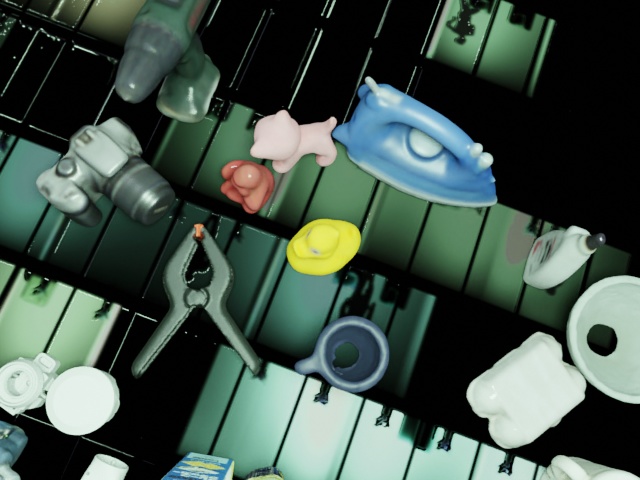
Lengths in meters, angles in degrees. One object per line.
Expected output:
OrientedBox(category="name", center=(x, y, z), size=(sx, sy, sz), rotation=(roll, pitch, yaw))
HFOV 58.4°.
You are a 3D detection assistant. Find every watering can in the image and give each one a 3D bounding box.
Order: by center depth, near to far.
OrientedBox(category="watering can", center=(0.352, 0.325, 0.673), size=(0.173, 0.194, 0.101), rotation=(24, 76, 1))

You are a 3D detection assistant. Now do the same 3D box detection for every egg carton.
OrientedBox(category="egg carton", center=(0.273, 0.200, 0.758), size=(0.150, 0.069, 0.107), rotation=(-34, 82, -11))

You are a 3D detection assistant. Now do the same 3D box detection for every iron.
OrientedBox(category="iron", center=(0.152, -0.134, 0.786), size=(0.258, 0.141, 0.119), rotation=(29, 76, 2))

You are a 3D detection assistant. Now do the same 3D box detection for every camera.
OrientedBox(category="camera", center=(-0.273, -0.074, 0.755), size=(0.137, 0.101, 0.143), rotation=(40, 77, 5))

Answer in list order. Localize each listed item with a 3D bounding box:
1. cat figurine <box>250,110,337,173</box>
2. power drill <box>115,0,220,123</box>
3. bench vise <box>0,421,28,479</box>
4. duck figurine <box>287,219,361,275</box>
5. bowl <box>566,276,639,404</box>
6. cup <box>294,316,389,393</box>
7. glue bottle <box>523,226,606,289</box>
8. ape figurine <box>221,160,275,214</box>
OrientedBox(category="cat figurine", center=(-0.036, -0.142, 0.783), size=(0.128, 0.117, 0.067), rotation=(-14, 79, -8))
OrientedBox(category="power drill", center=(-0.187, -0.240, 0.745), size=(0.075, 0.208, 0.230), rotation=(17, 76, -1))
OrientedBox(category="bench vise", center=(-0.427, 0.207, 0.616), size=(0.207, 0.219, 0.121), rotation=(11, 76, -2))
OrientedBox(category="duck figurine", center=(0.007, 0.003, 0.770), size=(0.104, 0.086, 0.077), rotation=(-18, 79, -9))
OrientedBox(category="bowl", center=(0.406, 0.136, 0.782), size=(0.167, 0.074, 0.167), rotation=(1, 77, -5))
OrientedBox(category="cup", center=(0.024, 0.151, 0.734), size=(0.118, 0.095, 0.091), rotation=(-15, 79, -8))
OrientedBox(category="glue bottle", center=(0.324, 0.016, 0.751), size=(0.037, 0.173, 0.078), rotation=(19, 76, 0))
OrientedBox(category="ape figurine", center=(-0.098, -0.079, 0.776), size=(0.076, 0.092, 0.078), rotation=(-15, 79, -8))
